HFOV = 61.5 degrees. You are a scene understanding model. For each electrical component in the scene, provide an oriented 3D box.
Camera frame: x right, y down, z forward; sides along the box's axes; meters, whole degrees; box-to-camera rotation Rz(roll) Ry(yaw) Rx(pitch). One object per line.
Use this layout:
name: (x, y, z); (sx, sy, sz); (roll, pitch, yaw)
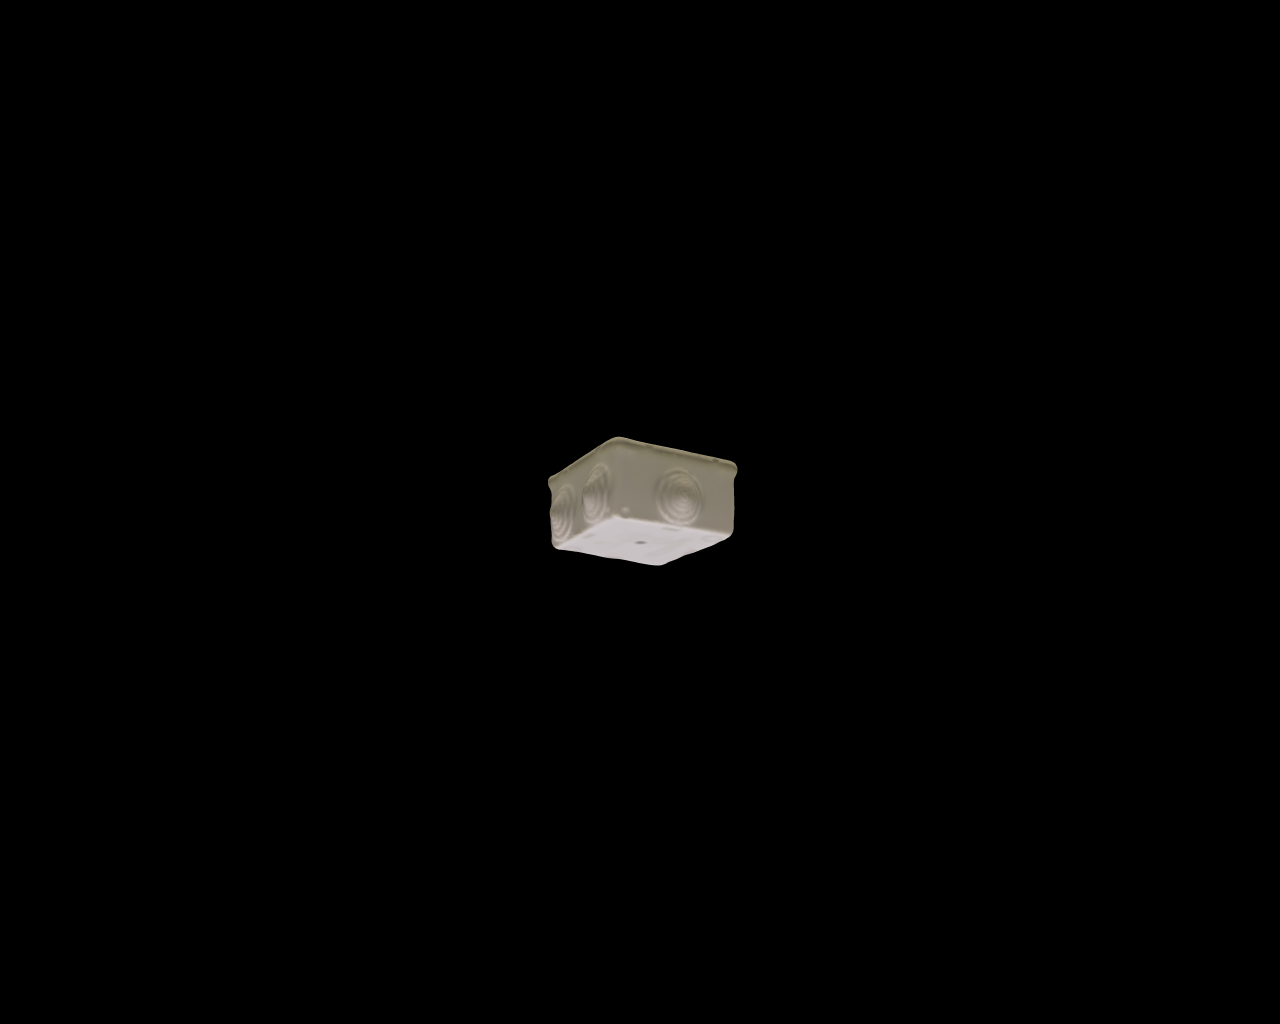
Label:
electrical component: (0.001, -0.003, 0.650); (0.100, 0.048, 0.099); (11, -21, -30)
